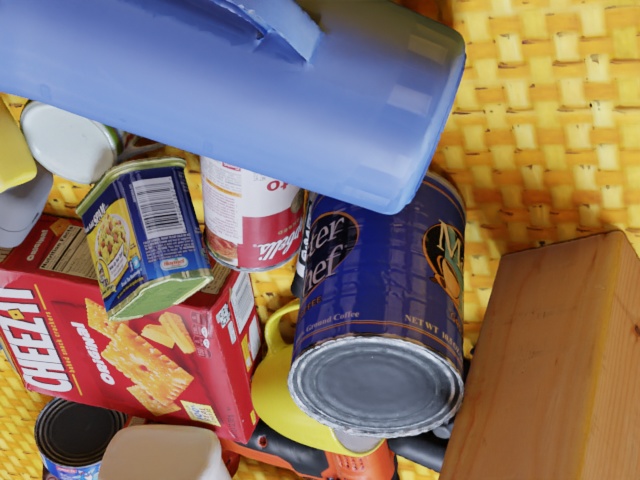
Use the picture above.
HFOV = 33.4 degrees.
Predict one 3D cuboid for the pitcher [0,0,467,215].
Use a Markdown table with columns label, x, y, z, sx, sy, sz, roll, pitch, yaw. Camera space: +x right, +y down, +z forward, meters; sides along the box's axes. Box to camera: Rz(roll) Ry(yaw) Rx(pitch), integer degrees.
| label | x | y | z | sx | sy | sz | roll | pitch | yaw |
| --- | --- | --- | --- | --- | --- | --- | --- | --- | --- |
| pitcher | -0.048 | -0.105 | 0.574 | 0.243 | 0.149 | 0.145 | 21 | 124 | 0 |

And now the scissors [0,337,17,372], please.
| label | x | y | z | sx | sy | sz | roll | pitch | yaw |
| --- | --- | --- | --- | --- | --- | --- | --- | --- | --- |
| scissors | -0.294 | 0.051 | 0.917 | 0.096 | 0.016 | 0.202 | 21 | 144 | 34 |

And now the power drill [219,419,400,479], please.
| label | x | y | z | sx | sy | sz | roll | pitch | yaw |
| --- | --- | --- | --- | --- | --- | --- | --- | --- | --- |
| power drill | -0.021 | 0.198 | 0.933 | 0.188 | 0.057 | 0.184 | 6 | 138 | 18 |

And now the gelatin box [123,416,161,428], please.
| label | x | y | z | sx | sy | sz | roll | pitch | yaw |
| --- | --- | --- | --- | --- | --- | --- | --- | --- | --- |
| gelatin box | -0.141 | 0.189 | 0.966 | 0.030 | 0.073 | 0.089 | -10 | 128 | 33 |

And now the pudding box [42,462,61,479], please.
| label | x | y | z | sx | sy | sz | roll | pitch | yaw |
| --- | --- | --- | --- | --- | --- | --- | --- | --- | --- |
| pudding box | -0.243 | 0.231 | 1.028 | 0.039 | 0.113 | 0.090 | -2 | 136 | -6 |

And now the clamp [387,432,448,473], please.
| label | x | y | z | sx | sy | sz | roll | pitch | yaw |
| --- | --- | --- | --- | --- | --- | --- | --- | --- | --- |
| clamp | 0.139 | 0.197 | 0.819 | 0.172 | 0.039 | 0.120 | 7 | 137 | 19 |

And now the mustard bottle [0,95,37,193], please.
| label | x | y | z | sx | sy | sz | roll | pitch | yaw |
| --- | --- | --- | --- | --- | --- | --- | --- | --- | --- |
| mustard bottle | -0.259 | -0.114 | 0.694 | 0.096 | 0.058 | 0.191 | -13 | 104 | 42 |

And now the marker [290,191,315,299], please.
| label | x | y | z | sx | sy | sz | roll | pitch | yaw |
| --- | --- | --- | --- | --- | --- | --- | --- | --- | --- |
| marker | -0.005 | 0.001 | 0.748 | 0.020 | 0.020 | 0.121 | 19 | 138 | 6 |

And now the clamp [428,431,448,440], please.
| label | x | y | z | sx | sy | sz | roll | pitch | yaw |
| --- | --- | --- | --- | --- | --- | --- | --- | --- | --- |
| clamp | 0.173 | 0.207 | 0.863 | 0.165 | 0.036 | 0.210 | -10 | 125 | 33 |

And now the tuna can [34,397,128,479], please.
| label | x | y | z | sx | sy | sz | roll | pitch | yaw |
| --- | --- | --- | --- | --- | --- | --- | --- | --- | --- |
| tuna can | -0.218 | 0.181 | 0.986 | 0.086 | 0.086 | 0.034 | 15 | 139 | 11 |

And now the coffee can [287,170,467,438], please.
| label | x | y | z | sx | sy | sz | roll | pitch | yaw |
| --- | --- | --- | --- | --- | --- | --- | --- | --- | --- |
| coffee can | 0.038 | 0.035 | 0.657 | 0.103 | 0.140 | 0.103 | 4 | 138 | 4 |

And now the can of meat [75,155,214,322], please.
| label | x | y | z | sx | sy | sz | roll | pitch | yaw |
| --- | --- | --- | --- | --- | --- | --- | --- | --- | --- |
| can of meat | -0.118 | 0.001 | 0.717 | 0.102 | 0.057 | 0.084 | -34 | 70 | 55 |

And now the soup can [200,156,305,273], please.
| label | x | y | z | sx | sy | sz | roll | pitch | yaw |
| --- | --- | --- | --- | --- | --- | --- | --- | --- | --- |
| soup can | -0.043 | -0.038 | 0.690 | 0.068 | 0.068 | 0.102 | 15 | 137 | 11 |

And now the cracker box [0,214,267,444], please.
| label | x | y | z | sx | sy | sz | roll | pitch | yaw |
| --- | --- | --- | --- | --- | --- | --- | --- | --- | --- |
| cracker box | -0.155 | 0.070 | 0.852 | 0.214 | 0.072 | 0.164 | 10 | 136 | 18 |

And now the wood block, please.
| label | x | y | z | sx | sy | sz | roll | pitch | yaw |
| --- | --- | --- | --- | --- | --- | --- | --- | --- | --- |
| wood block | 0.145 | 0.104 | 0.640 | 0.090 | 0.206 | 0.090 | -15 | 125 | 36 |

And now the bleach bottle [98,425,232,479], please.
| label | x | y | z | sx | sy | sz | roll | pitch | yaw |
| --- | --- | --- | --- | --- | --- | --- | --- | --- | --- |
| bleach bottle | -0.098 | 0.255 | 0.922 | 0.103 | 0.068 | 0.251 | 0 | 138 | 20 |
